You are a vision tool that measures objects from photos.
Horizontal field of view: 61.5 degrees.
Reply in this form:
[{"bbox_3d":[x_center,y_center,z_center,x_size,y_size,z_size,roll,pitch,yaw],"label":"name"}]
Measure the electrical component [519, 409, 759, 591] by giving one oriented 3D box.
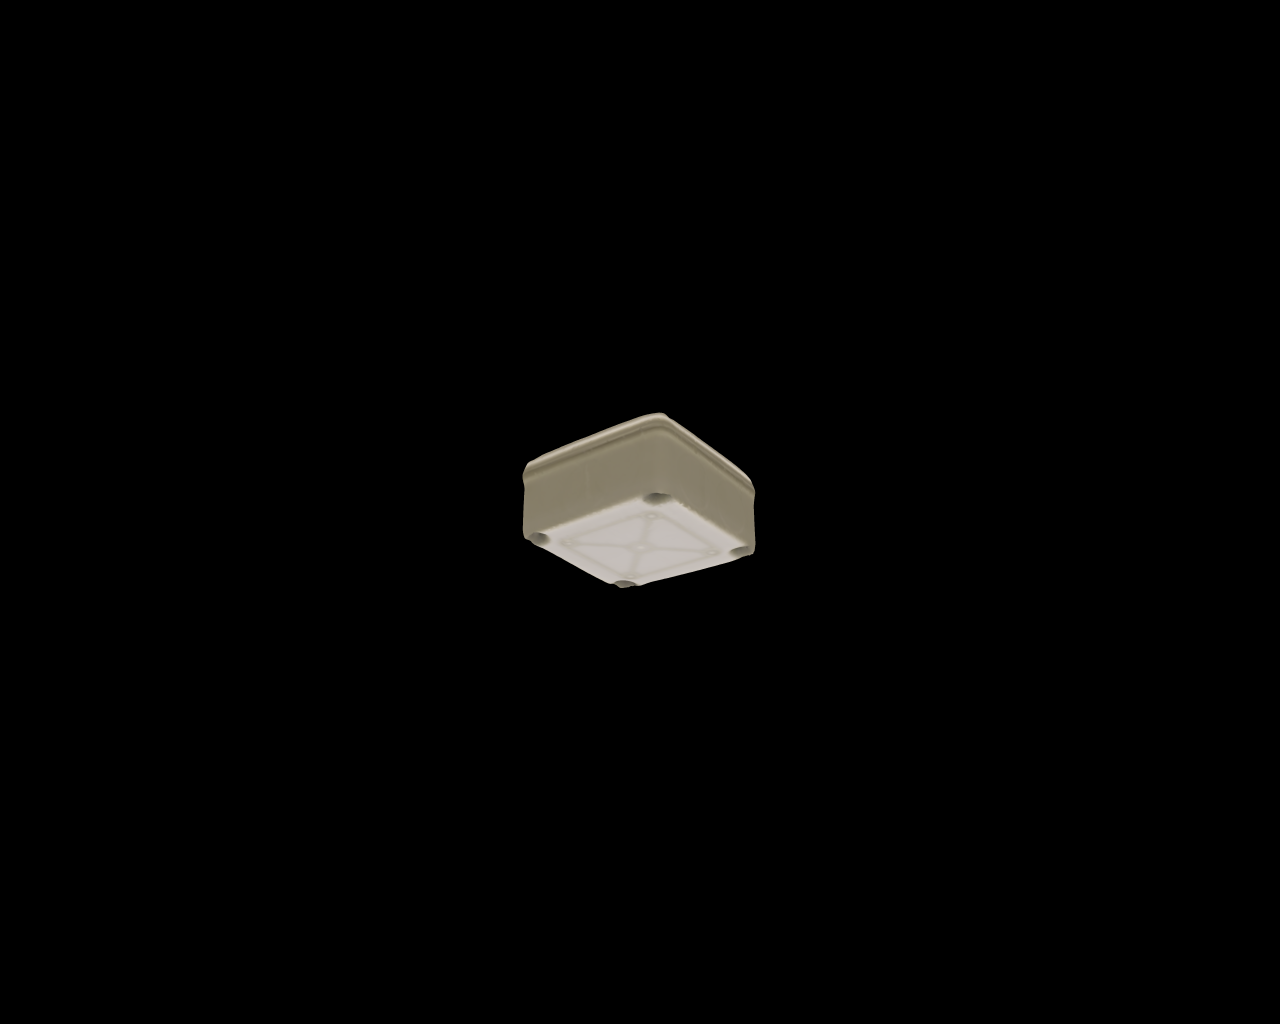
[{"bbox_3d":[0.001,-0.003,0.650,0.108,0.056,0.108,-18,-32,31],"label":"electrical component"}]
